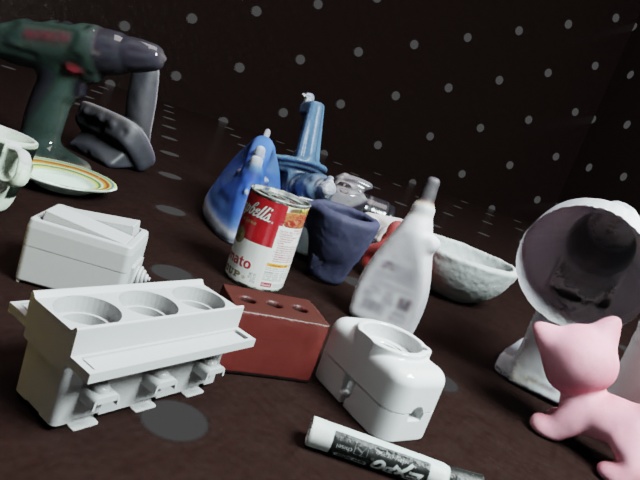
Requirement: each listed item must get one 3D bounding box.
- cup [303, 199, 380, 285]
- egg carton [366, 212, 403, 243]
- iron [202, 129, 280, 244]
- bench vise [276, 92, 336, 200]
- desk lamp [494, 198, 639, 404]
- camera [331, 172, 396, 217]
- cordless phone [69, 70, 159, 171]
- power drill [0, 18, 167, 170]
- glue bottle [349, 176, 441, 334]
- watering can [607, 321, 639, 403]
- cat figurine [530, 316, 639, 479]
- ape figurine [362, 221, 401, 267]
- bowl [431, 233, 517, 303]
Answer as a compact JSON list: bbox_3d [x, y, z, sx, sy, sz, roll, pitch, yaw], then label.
[{"bbox_3d":[0.007,0.003,0.719,0.118,0.095,0.091,17,13,-12],"label":"cup"},{"bbox_3d":[0.124,0.003,0.956,0.151,0.069,0.107,6,18,-47],"label":"egg carton"},{"bbox_3d":[-0.100,-0.090,0.848,0.119,0.141,0.258,18,12,-9],"label":"iron"},{"bbox_3d":[-0.016,-0.136,0.991,0.206,0.220,0.122,29,16,38],"label":"bench vise"},{"bbox_3d":[0.265,0.059,0.593,0.117,0.213,0.204,26,14,27],"label":"desk lamp"},{"bbox_3d":[0.078,-0.065,1.107,0.137,0.101,0.143,19,12,-3],"label":"camera"},{"bbox_3d":[-0.330,-0.221,0.957,0.147,0.185,0.094,24,13,21],"label":"cordless phone"},{"bbox_3d":[-0.345,-0.201,0.794,0.229,0.208,0.075,19,12,-2],"label":"power drill"},{"bbox_3d":[0.094,0.015,0.616,0.078,0.173,0.037,23,13,17],"label":"glue bottle"},{"bbox_3d":[0.352,0.110,0.551,0.100,0.194,0.173,22,12,11],"label":"watering can"},{"bbox_3d":[0.239,0.125,0.492,0.067,0.118,0.127,6,18,-47],"label":"cat figurine"},{"bbox_3d":[0.103,0.017,0.811,0.077,0.092,0.076,22,12,10],"label":"ape figurine"},{"bbox_3d":[0.209,0.050,0.873,0.167,0.075,0.167,19,12,-4],"label":"bowl"}]
